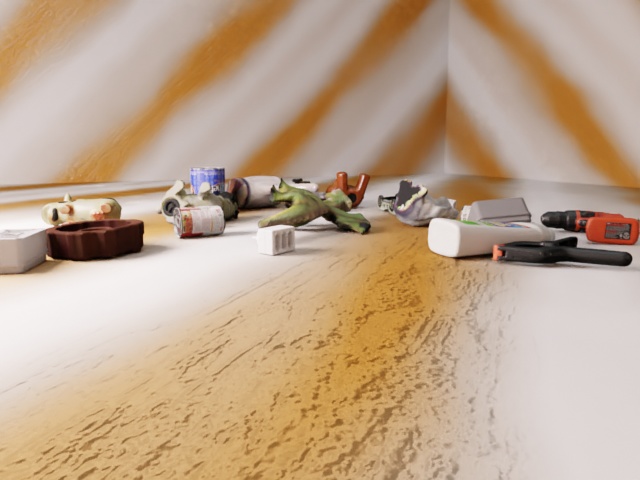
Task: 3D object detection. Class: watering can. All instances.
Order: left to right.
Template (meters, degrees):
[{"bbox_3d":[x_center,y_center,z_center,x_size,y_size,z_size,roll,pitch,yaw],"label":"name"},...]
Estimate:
[{"bbox_3d":[-0.170,-0.160,1.677,0.225,0.104,0.347,-7,4,-32],"label":"watering can"}]

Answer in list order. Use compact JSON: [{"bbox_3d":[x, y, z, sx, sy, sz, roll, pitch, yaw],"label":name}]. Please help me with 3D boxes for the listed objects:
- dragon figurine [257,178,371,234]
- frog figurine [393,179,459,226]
[{"bbox_3d":[0.004,-0.062,1.233,0.243,0.120,0.416,9,20,3],"label":"dragon figurine"},{"bbox_3d":[0.274,-0.074,1.339,0.158,0.124,0.137,35,-19,-27],"label":"frog figurine"}]
